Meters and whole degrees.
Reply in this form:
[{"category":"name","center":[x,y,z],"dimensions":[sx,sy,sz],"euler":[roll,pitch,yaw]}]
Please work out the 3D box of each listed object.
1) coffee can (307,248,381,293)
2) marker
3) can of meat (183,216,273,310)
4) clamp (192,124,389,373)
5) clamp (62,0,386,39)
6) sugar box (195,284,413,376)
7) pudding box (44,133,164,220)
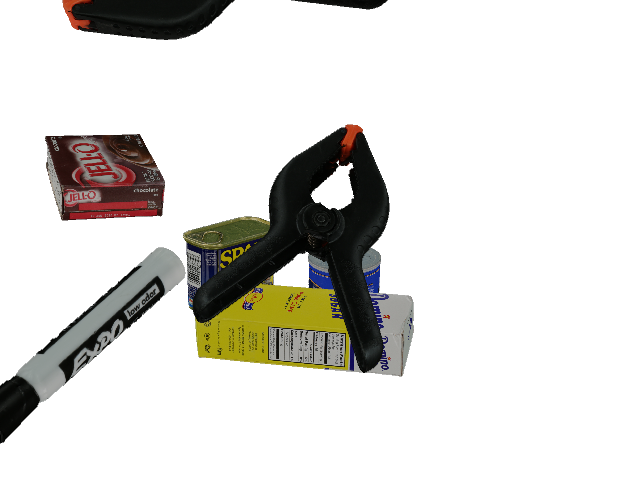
[{"category":"coffee can","center":[0.033,0.087,1.513],"dimensions":[0.103,0.140,0.103],"euler":[0,21,0]},{"category":"marker","center":[-0.103,0.044,0.458],"dimensions":[0.020,0.020,0.121],"euler":[0,33,42]},{"category":"can of meat","center":[-0.096,0.028,1.143],"dimensions":[0.101,0.084,0.058],"euler":[-17,26,-42]},{"category":"clamp","center":[-0.012,-0.002,0.688],"dimensions":[0.120,0.171,0.039],"euler":[12,-32,-5]},{"category":"clamp","center":[-0.067,-0.184,0.712],"dimensions":[0.210,0.164,0.036],"euler":[-31,-17,-9]},{"category":"sugar box","center":[-0.011,0.073,0.917],"dimensions":[0.176,0.048,0.093],"euler":[1,18,10]},{"category":"pudding box","center":[-0.196,-0.059,0.960],"dimensions":[0.089,0.039,0.114],"euler":[-3,27,-21]}]
